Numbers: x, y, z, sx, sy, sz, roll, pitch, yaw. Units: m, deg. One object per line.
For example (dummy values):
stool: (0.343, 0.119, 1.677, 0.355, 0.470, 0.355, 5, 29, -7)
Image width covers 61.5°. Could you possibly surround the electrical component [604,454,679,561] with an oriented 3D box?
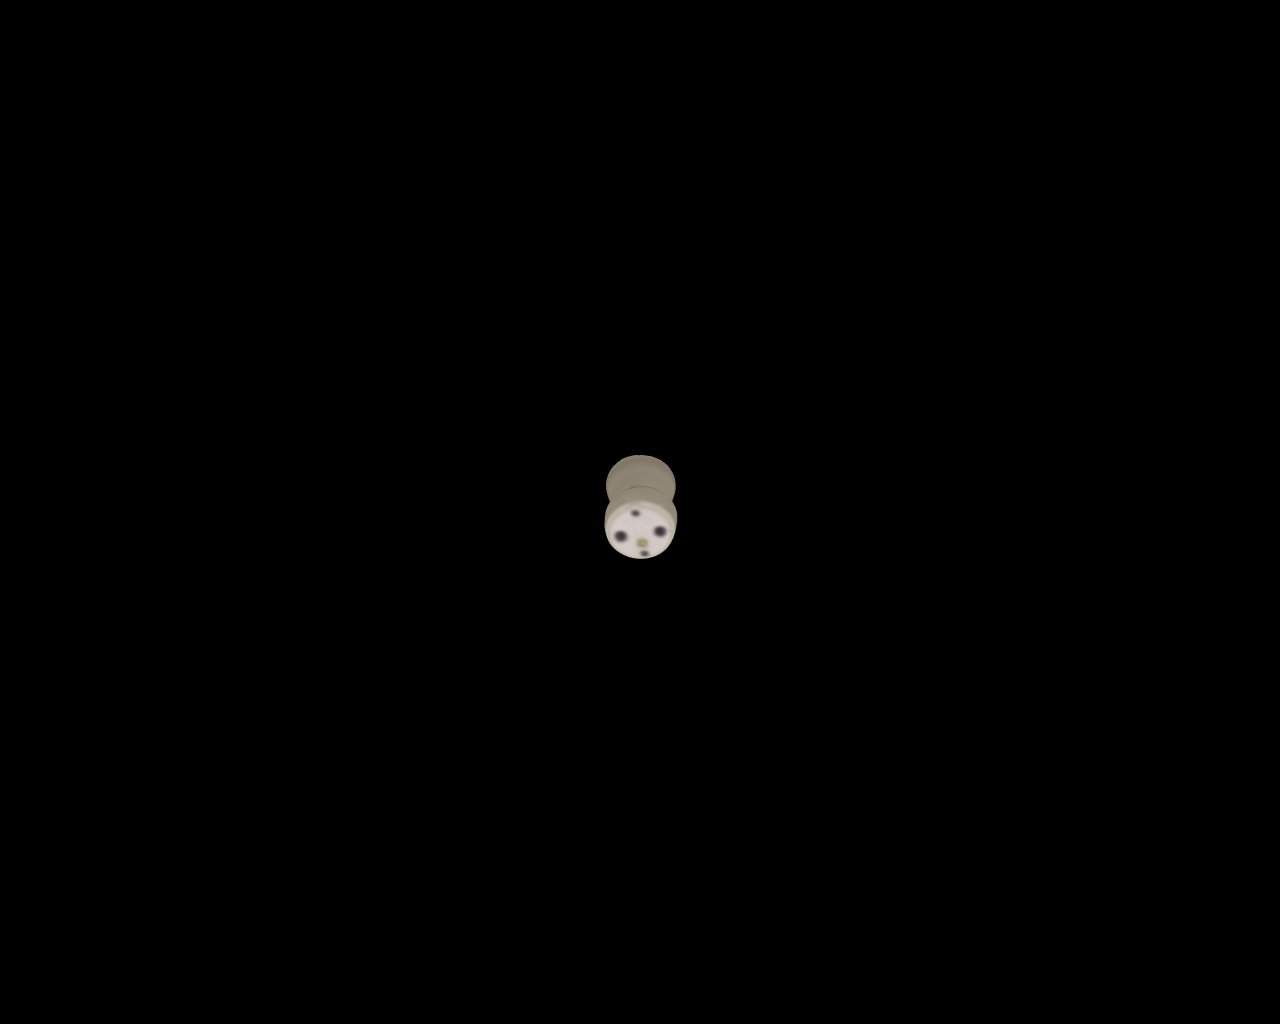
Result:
electrical component: (0.001, -0.003, 0.650, 0.045, 0.044, 0.055, 0, 34, 0)
